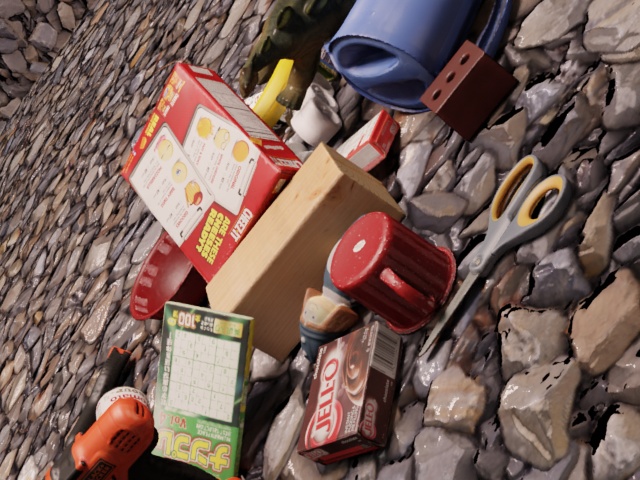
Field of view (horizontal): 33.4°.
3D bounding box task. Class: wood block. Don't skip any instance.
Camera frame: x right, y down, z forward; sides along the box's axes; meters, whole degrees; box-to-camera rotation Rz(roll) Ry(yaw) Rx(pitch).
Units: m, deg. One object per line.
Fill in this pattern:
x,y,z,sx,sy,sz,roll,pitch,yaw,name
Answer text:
-0.020,0.013,1.123,0.206,0.090,0.090,-51,27,13,wood block

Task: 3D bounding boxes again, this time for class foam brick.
0.147,-0.148,1.059,0.078,0.051,0.053,-52,26,11,foam brick

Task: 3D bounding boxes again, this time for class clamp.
-0.291,0.222,1.378,0.165,0.036,0.210,120,171,-56,clamp

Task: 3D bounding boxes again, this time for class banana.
-0.064,-0.172,1.340,0.197,0.037,0.070,-61,21,-9,banana

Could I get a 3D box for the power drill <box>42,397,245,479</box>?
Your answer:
-0.171,0.252,1.011,0.185,0.187,0.057,-47,29,16,power drill

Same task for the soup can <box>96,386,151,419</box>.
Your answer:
-0.230,0.228,1.271,0.068,0.068,0.102,-52,26,10,soup can

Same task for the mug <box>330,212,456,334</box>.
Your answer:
0.067,0.032,0.965,0.093,0.081,0.117,-52,27,10,mug

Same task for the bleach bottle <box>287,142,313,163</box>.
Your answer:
-0.082,-0.082,1.368,0.251,0.068,0.102,-13,50,52,bleach bottle

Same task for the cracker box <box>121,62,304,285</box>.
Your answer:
-0.121,-0.075,1.225,0.214,0.071,0.164,47,118,31,cracker box

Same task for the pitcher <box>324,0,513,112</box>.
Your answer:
0.126,-0.268,1.161,0.242,0.149,0.145,-63,11,-18,pitcher

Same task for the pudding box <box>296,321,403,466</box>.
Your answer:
0.027,0.139,0.962,0.090,0.039,0.113,-29,37,47,pudding box

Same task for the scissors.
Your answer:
0.153,0.016,0.909,0.096,0.016,0.201,5,65,61,scissors

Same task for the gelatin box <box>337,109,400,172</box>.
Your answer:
0.044,-0.095,1.183,0.089,0.030,0.073,-37,16,34,gelatin box

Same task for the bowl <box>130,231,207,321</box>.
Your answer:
-0.181,0.045,1.400,0.162,0.055,0.162,-40,31,30,bowl

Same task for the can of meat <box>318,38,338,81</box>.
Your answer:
-0.002,-0.257,1.426,0.102,0.057,0.084,-1,63,60,can of meat
